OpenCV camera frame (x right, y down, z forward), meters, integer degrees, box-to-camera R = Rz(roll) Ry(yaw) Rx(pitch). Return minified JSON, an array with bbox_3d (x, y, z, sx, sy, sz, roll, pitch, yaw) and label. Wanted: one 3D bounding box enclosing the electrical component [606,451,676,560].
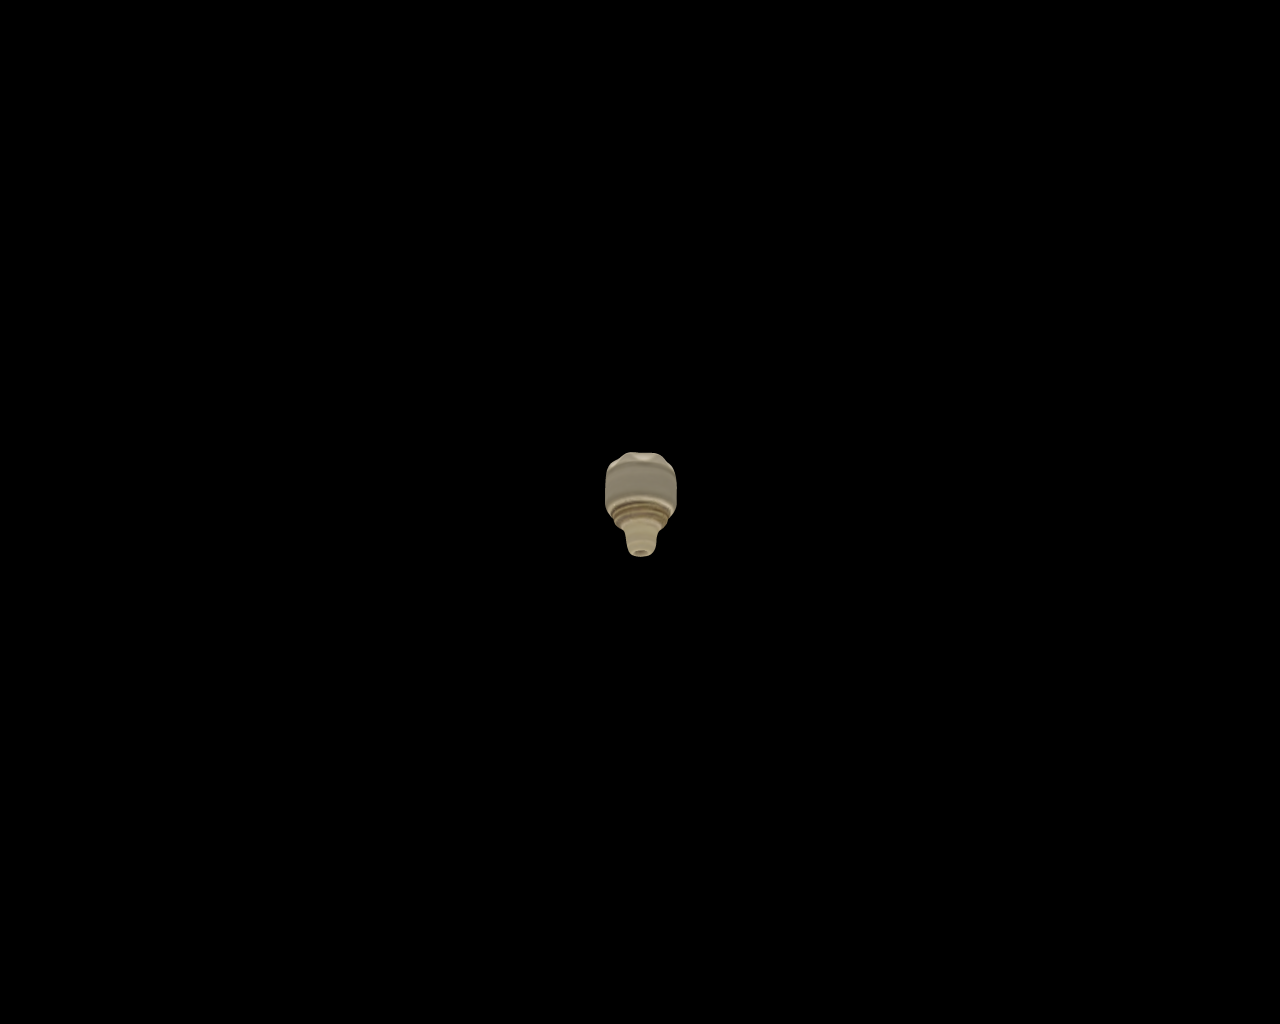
[{"bbox_3d":[0.001,-0.003,0.650,0.043,0.062,0.043,0,-24,0],"label":"electrical component"}]
